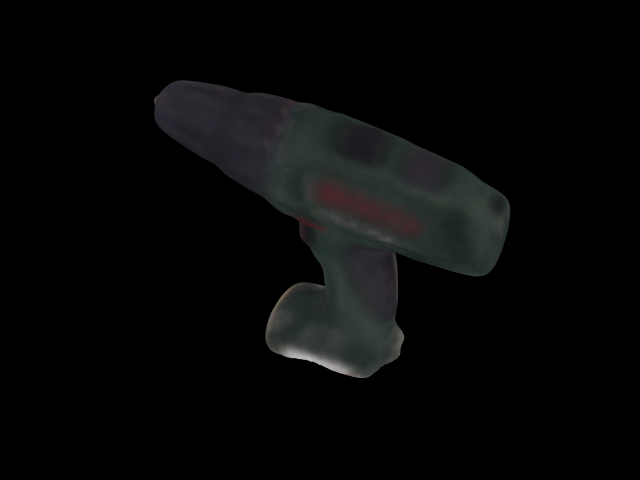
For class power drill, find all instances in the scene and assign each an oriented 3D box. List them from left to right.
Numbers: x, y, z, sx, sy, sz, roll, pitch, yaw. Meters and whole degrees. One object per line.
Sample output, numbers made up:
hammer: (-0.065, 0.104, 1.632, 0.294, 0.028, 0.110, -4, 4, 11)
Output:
power drill: (0.004, 0.001, 0.400, 0.229, 0.208, 0.076, 13, 47, 13)
